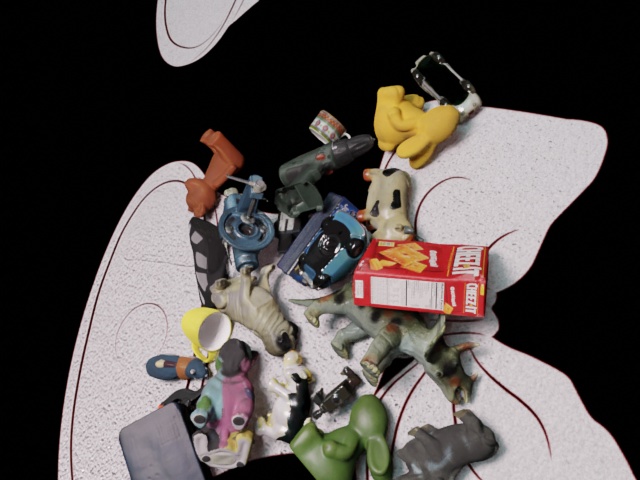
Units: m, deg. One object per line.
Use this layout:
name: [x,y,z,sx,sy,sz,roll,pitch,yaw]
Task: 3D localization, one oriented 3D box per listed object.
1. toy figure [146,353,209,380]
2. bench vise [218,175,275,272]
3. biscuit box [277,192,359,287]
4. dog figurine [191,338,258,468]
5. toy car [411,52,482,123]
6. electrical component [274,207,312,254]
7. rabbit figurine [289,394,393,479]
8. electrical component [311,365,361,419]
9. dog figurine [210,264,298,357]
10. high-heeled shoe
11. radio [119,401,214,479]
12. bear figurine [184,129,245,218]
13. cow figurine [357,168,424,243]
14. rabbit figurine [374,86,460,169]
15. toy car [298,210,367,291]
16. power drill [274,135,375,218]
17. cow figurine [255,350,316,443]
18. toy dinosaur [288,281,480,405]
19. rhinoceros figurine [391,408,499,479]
toy figure: [-0.308,0.278,1.173,0.155,0.064,0.057,-4,88,23]
bench vise: [-0.157,-0.059,1.149,0.240,0.129,0.224,118,156,-48]
biscuit box: [-0.002,-0.003,1.134,0.202,0.059,0.063,-54,31,-3]
dog figurine: [-0.175,0.304,1.053,0.109,0.191,0.219,1,28,1]
toy car: [0.268,-0.332,1.155,0.073,0.056,0.202,-40,53,14]
electrical component: [-0.063,-0.021,1.191,0.075,0.047,0.119,-10,63,25]
rabbit figurine: [0.056,0.345,0.918,0.170,0.121,0.159,-42,56,-13]
electrical component: [0.027,0.280,0.992,0.102,0.078,0.045,-42,79,12]
dog figurine: [-0.142,0.164,1.116,0.172,0.121,0.190,-29,74,42]
high-heeled shoe: [-0.273,0.052,1.273,0.249,0.086,0.145,45,118,49]
radio: [-0.287,0.441,1.028,0.131,0.073,0.230,-24,70,-8]
bear figurine: [-0.283,-0.161,1.334,0.196,0.131,0.120,-47,28,-3]
cow figurine: [0.143,-0.054,1.077,0.127,0.085,0.195,-5,64,33]
rabbit figurine: [0.198,-0.235,1.102,0.173,0.121,0.162,11,81,36]
toy car: [0.039,0.031,1.073,0.161,0.102,0.109,-54,49,7]
power drill: [-0.003,-0.145,1.159,0.232,0.085,0.207,-14,36,30]
cow figurine: [-0.051,0.299,1.022,0.098,0.068,0.167,12,77,27]
toy dinosaur: [0.105,0.143,0.989,0.192,0.131,0.405,-39,45,-14]
rhinoceros figurine: [0.194,0.349,0.869,0.190,0.073,0.112,-33,67,9]
